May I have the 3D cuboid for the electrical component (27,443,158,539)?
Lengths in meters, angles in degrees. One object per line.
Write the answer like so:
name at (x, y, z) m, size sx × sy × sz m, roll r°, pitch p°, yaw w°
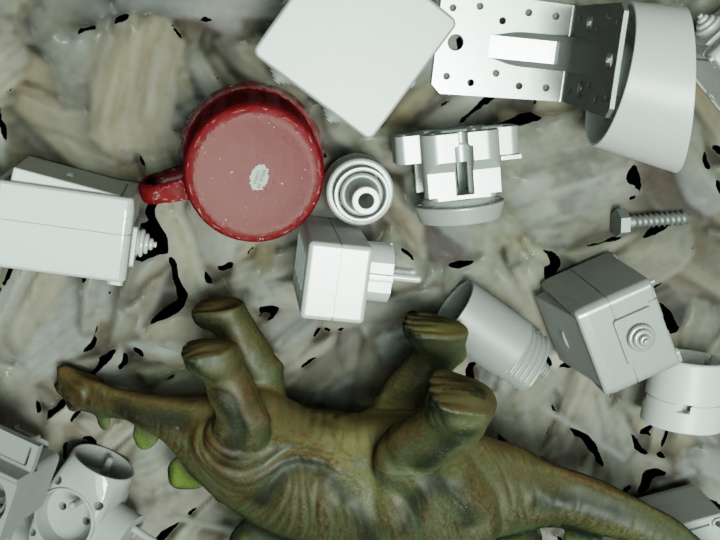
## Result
electrical component at (-0.170, 0.167, 0.706) m, size 0.079 × 0.044 × 0.077 m, roll 29°, pitch 99°, yaw 10°

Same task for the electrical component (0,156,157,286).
electrical component at (-0.171, -0.031, 0.655) m, size 0.096 × 0.061 × 0.061 m, roll 8°, pitch 103°, yaw -9°

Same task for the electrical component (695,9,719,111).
electrical component at (0.251, -0.132, 0.683) m, size 0.061 × 0.061 × 0.096 m, roll -43°, pitch 105°, yaw 4°

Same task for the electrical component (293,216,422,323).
electrical component at (0.000, 0.000, 0.673) m, size 0.076 × 0.083 × 0.047 m, roll 6°, pitch 103°, yaw -8°

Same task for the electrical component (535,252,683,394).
electrical component at (0.159, 0.036, 0.695) m, size 0.061 × 0.096 × 0.061 m, roll -24°, pitch 105°, yaw -1°

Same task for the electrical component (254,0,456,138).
electrical component at (-0.005, -0.142, 0.655) m, size 0.100 × 0.048 × 0.099 m, roll 35°, pitch 97°, yaw -14°

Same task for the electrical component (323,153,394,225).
electrical component at (0.000, -0.049, 0.672) m, size 0.043 × 0.062 × 0.043 m, roll -2°, pitch 104°, yaw -7°

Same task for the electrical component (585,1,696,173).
electrical component at (0.178, -0.114, 0.662) m, size 0.064 × 0.099 × 0.099 m, roll 11°, pitch 102°, yaw -4°

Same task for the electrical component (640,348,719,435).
electrical component at (0.223, 0.082, 0.737) m, size 0.055 × 0.055 × 0.047 m, roll 4°, pitch 100°, yaw -8°

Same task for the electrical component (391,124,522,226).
electrical component at (0.062, -0.060, 0.680) m, size 0.078 × 0.058 × 0.057 m, roll -6°, pitch 102°, yaw -6°

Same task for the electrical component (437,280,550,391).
electrical component at (0.093, 0.047, 0.717) m, size 0.081 × 0.043 × 0.043 m, roll 35°, pitch 97°, yaw -14°

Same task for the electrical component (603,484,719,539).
electrical component at (0.218, 0.194, 0.760) m, size 0.096 × 0.061 × 0.061 m, roll -14°, pitch 105°, yaw -3°

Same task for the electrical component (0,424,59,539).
electrical component at (-0.256, 0.115, 0.665) m, size 0.121 × 0.063 × 0.078 m, roll 23°, pitch 100°, yaw 8°
